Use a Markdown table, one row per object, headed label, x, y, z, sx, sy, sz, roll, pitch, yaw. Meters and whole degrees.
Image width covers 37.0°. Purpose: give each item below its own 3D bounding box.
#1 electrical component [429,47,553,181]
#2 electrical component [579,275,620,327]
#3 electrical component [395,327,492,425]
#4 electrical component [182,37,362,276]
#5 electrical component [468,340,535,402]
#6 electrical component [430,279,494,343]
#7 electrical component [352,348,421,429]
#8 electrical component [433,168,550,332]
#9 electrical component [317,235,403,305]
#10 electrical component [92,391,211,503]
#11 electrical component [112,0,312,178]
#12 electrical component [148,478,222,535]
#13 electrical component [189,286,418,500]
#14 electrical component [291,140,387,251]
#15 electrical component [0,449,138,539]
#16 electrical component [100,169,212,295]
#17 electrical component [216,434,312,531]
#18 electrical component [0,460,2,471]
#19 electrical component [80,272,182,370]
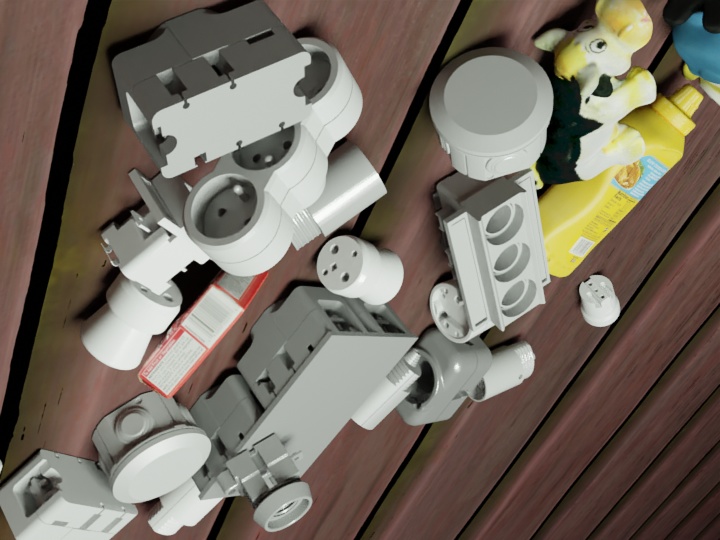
| label | x | y | z | sx | sy | sz | roll | pitch | yaw |
| --- | --- | --- | --- | --- | --- | --- | --- | --- | --- |
| electrical component | 0.088 | -0.103 | 0.718 | 0.080 | 0.080 | 0.051 | -34 | 156 | -6 |
| electrical component | 0.250 | 0.031 | 1.125 | 0.040 | 0.040 | 0.046 | -35 | 144 | -4 |
| electrical component | 0.070 | 0.099 | 1.008 | 0.059 | 0.053 | 0.095 | -2 | 135 | -46 |
| electrical component | -0.043 | -0.058 | 0.624 | 0.138 | 0.052 | 0.073 | -62 | 153 | -13 |
| electrical component | 0.147 | 0.101 | 1.106 | 0.081 | 0.043 | 0.043 | -19 | 146 | -29 |
| electrical component | 0.097 | 0.030 | 0.941 | 0.047 | 0.055 | 0.055 | -22 | 147 | -33 |
| electrical component | 0.024 | 0.101 | 0.972 | 0.081 | 0.043 | 0.043 | -46 | 150 | 15 |
| electrical component | 0.101 | -0.020 | 0.840 | 0.079 | 0.063 | 0.121 | -32 | 135 | -14 |
| electrical component | 0.000 | 0.000 | 0.801 | 0.045 | 0.045 | 0.055 | -47 | 149 | 16 |
| electrical component | -0.158 | 0.134 | 0.813 | 0.080 | 0.051 | 0.080 | -27 | 149 | -18 |
| electrical component | -0.078 | -0.098 | 0.566 | 0.089 | 0.055 | 0.050 | -27 | 149 | -19 |
| electrical component | -0.148 | 0.194 | 0.916 | 0.081 | 0.043 | 0.043 | -45 | 150 | 13 |
| electrical component | -0.055 | 0.096 | 0.861 | 0.105 | 0.060 | 0.186 | 6 | 129 | -51 |
| electrical component | -0.028 | -0.045 | 0.709 | 0.081 | 0.043 | 0.043 | -36 | 151 | -3 |
| electrical component | -0.221 | 0.177 | 0.805 | 0.056 | 0.050 | 0.089 | -42 | 150 | 7 |
| electrical component | -0.117 | -0.021 | 0.648 | 0.064 | 0.042 | 0.081 | -39 | 150 | 5 |
| electrical component | -0.068 | 0.165 | 0.822 | 0.066 | 0.055 | 0.048 | -29 | 149 | -15 |
| electrical component | -0.265 | 0.128 | 0.705 | 0.035 | 0.035 | 0.061 | -39 | 148 | 2 |
| electrical component | -0.145 | 0.029 | 0.685 | 0.055 | 0.045 | 0.045 | -50 | 148 | 20 |
